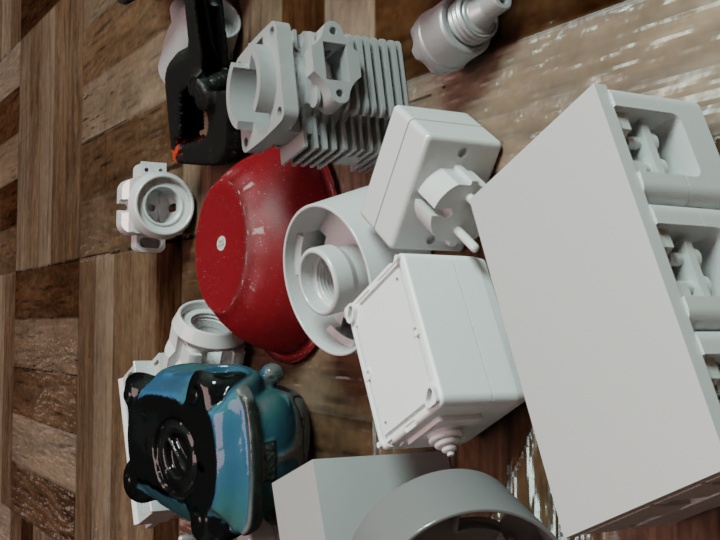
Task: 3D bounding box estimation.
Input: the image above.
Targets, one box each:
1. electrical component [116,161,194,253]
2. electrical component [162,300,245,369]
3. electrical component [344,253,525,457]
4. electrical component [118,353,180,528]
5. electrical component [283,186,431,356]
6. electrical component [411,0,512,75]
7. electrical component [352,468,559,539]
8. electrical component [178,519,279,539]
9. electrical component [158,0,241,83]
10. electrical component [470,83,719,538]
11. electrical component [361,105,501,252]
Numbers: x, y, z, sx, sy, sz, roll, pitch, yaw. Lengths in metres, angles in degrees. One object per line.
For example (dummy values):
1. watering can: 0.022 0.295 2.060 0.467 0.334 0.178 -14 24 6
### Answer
1. electrical component: -0.177 -0.055 0.928 0.057 0.058 0.078 -1 87 63
2. electrical component: -0.117 0.059 0.817 0.078 0.058 0.057 49 132 50
3. electrical component: 0.041 0.047 0.538 0.061 0.061 0.096 -48 49 49
4. electrical component: -0.152 0.137 0.867 0.079 0.063 0.121 -43 53 51
5. electrical component: 0.000 0.000 0.634 0.099 0.064 0.099 23 119 49
6. electrical component: 0.054 -0.126 0.552 0.061 0.035 0.035 -24 68 55
7. electrical component: 0.044 0.144 0.494 0.064 0.099 0.099 -129 49 -57
8. electrical component: -0.092 0.188 0.744 0.047 0.077 0.065 61 138 42
9. electrical component: -0.133 -0.196 0.873 0.077 0.044 0.079 -45 51 50
10. electrical component: 0.109 0.017 0.420 0.089 0.062 0.150 -45 51 50
11. electrical component: 0.044 -0.038 0.551 0.076 0.047 0.065 52 131 48
